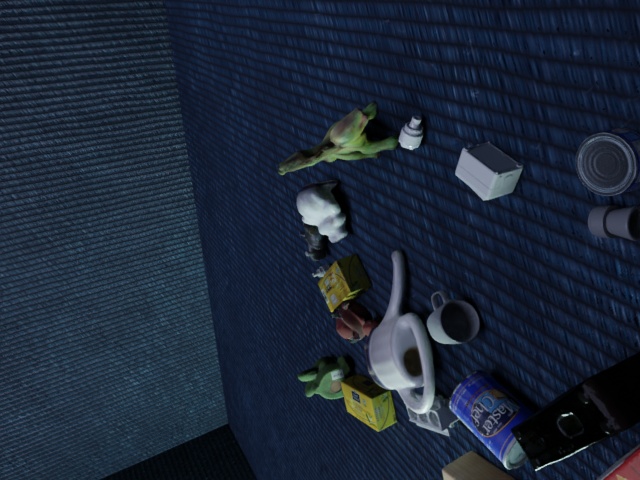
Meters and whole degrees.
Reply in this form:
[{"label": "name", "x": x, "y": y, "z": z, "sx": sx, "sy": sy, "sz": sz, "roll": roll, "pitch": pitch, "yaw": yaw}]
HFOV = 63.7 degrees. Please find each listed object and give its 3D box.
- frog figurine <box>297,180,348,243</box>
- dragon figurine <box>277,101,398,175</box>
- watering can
[{"label": "frog figurine", "x": 0.004, "y": -0.068, "z": 1.353, "sx": 0.136, "sy": 0.123, "sz": 0.161, "roll": -19, "pitch": 74, "yaw": 46}, {"label": "dragon figurine", "x": 0.011, "y": -0.200, "z": 1.126, "sx": 0.406, "sy": 0.245, "sz": 0.122, "roll": -22, "pitch": 90, "yaw": 62}, {"label": "watering can", "x": 0.179, "y": 0.214, "z": 1.179, "sx": 0.221, "sy": 0.104, "sz": 0.353, "roll": 134, "pitch": 130, "yaw": -62}]
